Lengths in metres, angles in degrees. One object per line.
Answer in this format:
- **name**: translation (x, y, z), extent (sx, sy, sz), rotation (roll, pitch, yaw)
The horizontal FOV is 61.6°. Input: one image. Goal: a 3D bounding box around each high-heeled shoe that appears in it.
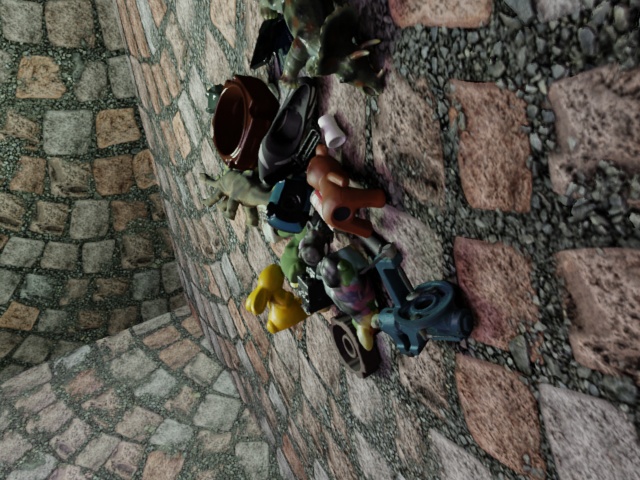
- **high-heeled shoe**: translation (-0.073, -0.239, 1.189), extent (0.145, 0.086, 0.248), rotation (-132, 63, -79)

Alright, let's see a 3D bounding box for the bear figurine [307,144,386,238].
- **bear figurine**: translation (0.043, -0.108, 1.136), extent (0.196, 0.132, 0.120), rotation (-105, 29, -50)

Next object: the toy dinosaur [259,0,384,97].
- **toy dinosaur**: translation (-0.022, -0.425, 0.995), extent (0.192, 0.131, 0.405), rotation (-46, 63, 51)

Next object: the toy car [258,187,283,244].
- **toy car**: translation (-0.158, -0.086, 1.632), extent (0.074, 0.056, 0.201), rotation (12, 120, 63)

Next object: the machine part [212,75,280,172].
- **machine part**: translation (-0.190, -0.289, 1.333), extent (0.202, 0.087, 0.200), rotation (58, 134, 39)

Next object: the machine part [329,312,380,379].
- **machine part**: translation (0.089, 0.270, 1.397), extent (0.180, 0.056, 0.179), rotation (48, 151, 39)

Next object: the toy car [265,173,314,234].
- **toy car**: translation (-0.077, -0.092, 1.339), extent (0.103, 0.109, 0.161), rotation (145, 138, -75)

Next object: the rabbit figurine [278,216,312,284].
- **rabbit figurine**: translation (-0.038, 0.006, 1.423), extent (0.159, 0.121, 0.170), rotation (51, 133, 49)

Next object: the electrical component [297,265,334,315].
- **electrical component**: translation (0.003, 0.115, 1.378), extent (0.058, 0.115, 0.134), rotation (44, 148, 41)

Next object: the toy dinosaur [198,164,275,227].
- **toy dinosaur**: translation (-0.209, -0.145, 1.543), extent (0.472, 0.105, 0.198), rotation (25, 99, 39)

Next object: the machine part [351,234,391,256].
- **machine part**: translation (0.119, 0.017, 1.147), extent (0.139, 0.039, 0.084), rotation (45, 155, 40)

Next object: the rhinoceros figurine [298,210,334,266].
- **rhinoceros figurine**: translation (-0.003, -0.004, 1.258), extent (0.190, 0.073, 0.112), rotation (-71, -1, -57)

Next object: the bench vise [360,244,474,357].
- **bench vise**: translation (0.161, 0.108, 0.999), extent (0.224, 0.129, 0.240), rotation (4, 130, 57)

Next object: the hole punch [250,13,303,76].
- **hole punch**: translation (-0.088, -0.425, 1.185), extent (0.142, 0.092, 0.115), rotation (15, 93, 65)

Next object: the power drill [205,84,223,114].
- **power drill**: translation (-0.276, -0.356, 1.636), extent (0.207, 0.086, 0.231), rotation (59, 154, 30)

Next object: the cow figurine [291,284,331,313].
- **cow figurine**: translation (-0.018, 0.123, 1.498), extent (0.168, 0.068, 0.098), rotation (46, 142, 41)

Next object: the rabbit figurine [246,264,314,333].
- **rabbit figurine**: translation (-0.121, 0.154, 1.456), extent (0.122, 0.162, 0.173), rotation (3, 114, 70)

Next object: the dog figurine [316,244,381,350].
- **dog figurine**: translation (0.089, 0.134, 1.212), extent (0.219, 0.108, 0.191), rotation (58, 170, 14)
